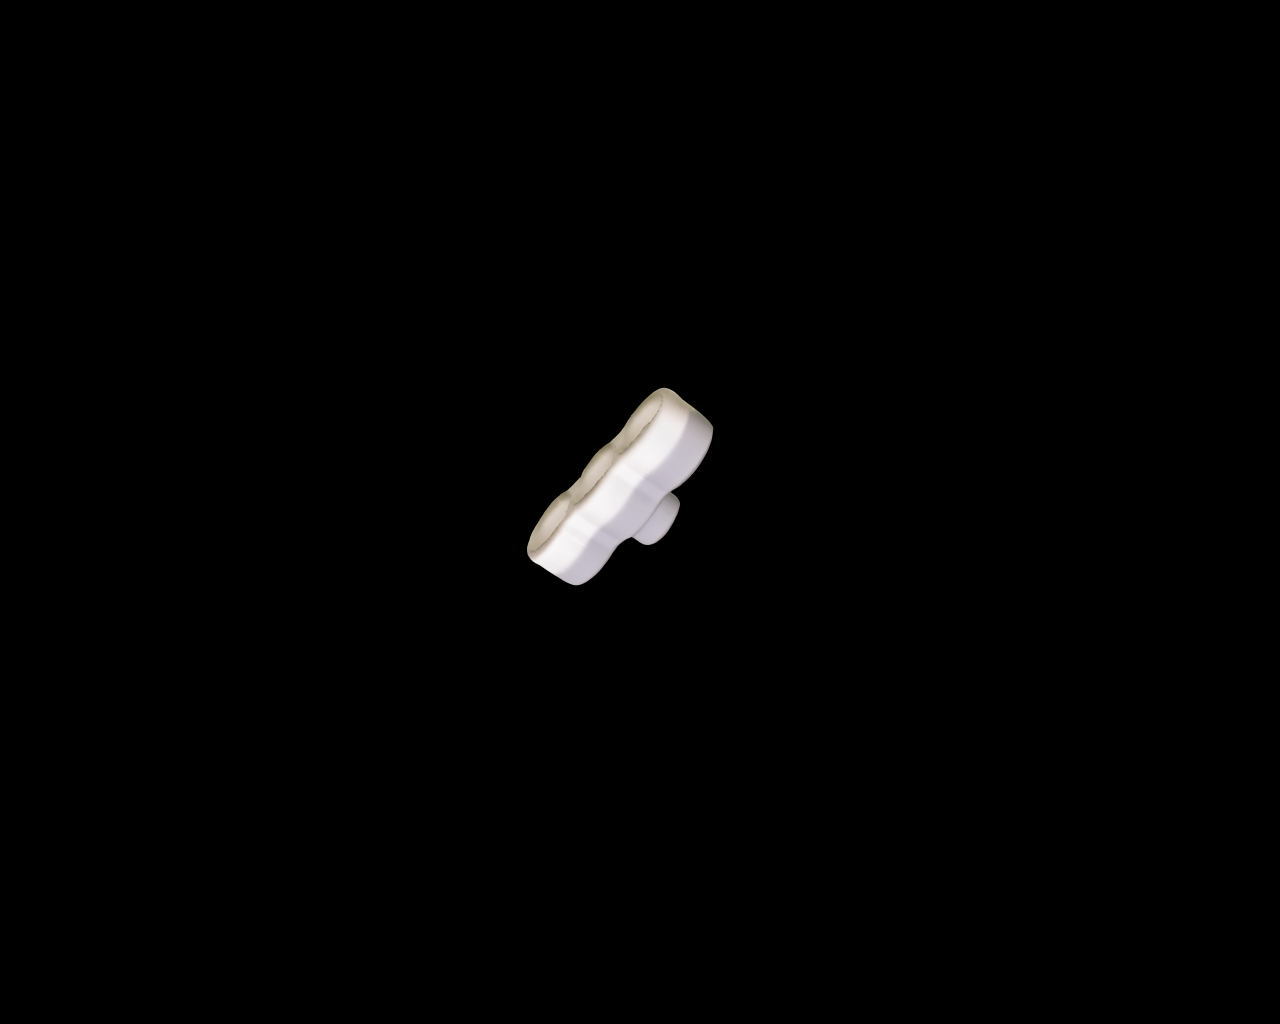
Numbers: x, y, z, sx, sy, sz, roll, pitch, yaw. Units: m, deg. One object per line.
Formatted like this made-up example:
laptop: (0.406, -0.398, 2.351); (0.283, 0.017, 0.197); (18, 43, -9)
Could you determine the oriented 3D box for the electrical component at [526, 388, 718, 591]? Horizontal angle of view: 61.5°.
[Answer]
electrical component: (0.001, -0.003, 0.650); (0.073, 0.138, 0.052); (36, 24, -18)
